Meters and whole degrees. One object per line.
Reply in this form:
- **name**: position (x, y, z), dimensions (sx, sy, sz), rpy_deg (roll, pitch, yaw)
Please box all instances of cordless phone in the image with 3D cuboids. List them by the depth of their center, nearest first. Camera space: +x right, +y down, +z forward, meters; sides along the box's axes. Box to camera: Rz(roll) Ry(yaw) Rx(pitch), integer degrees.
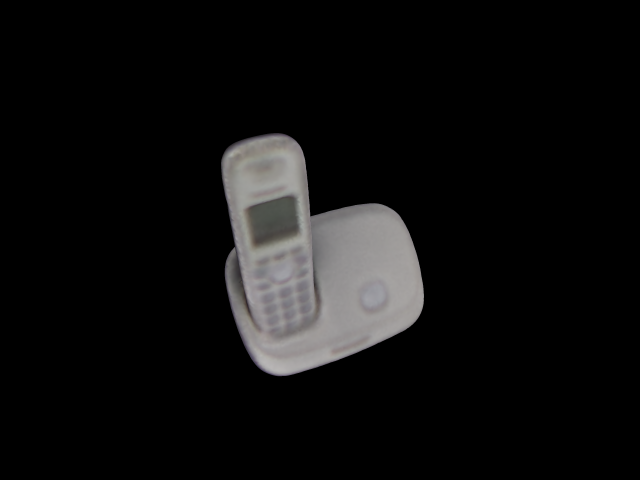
- **cordless phone**: position (0.004, 0.001, 0.400), dimensions (0.148, 0.185, 0.094), rpy_deg (-20, 50, -17)
